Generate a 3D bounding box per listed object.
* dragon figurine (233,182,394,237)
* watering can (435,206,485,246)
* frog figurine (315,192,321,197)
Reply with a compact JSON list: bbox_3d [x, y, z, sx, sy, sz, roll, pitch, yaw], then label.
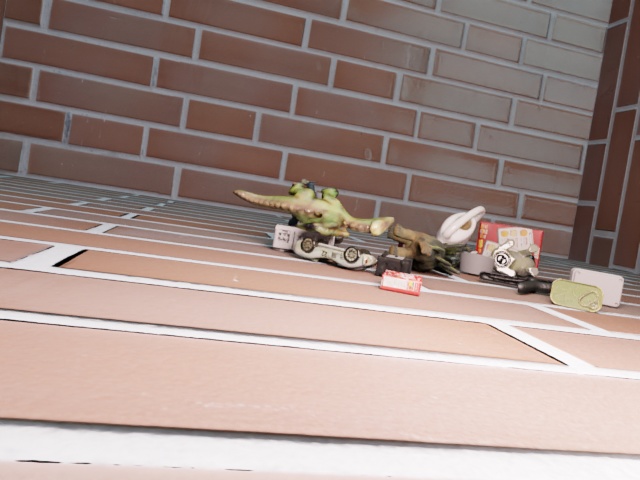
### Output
[{"bbox_3d":[-0.020,-0.067,1.297,0.410,0.121,0.245,6,12,-8],"label":"dragon figurine"},{"bbox_3d":[0.453,-0.002,1.847,0.351,0.105,0.220,-34,-22,-17],"label":"watering can"},{"bbox_3d":[0.005,-0.088,1.745,0.158,0.122,0.139,25,9,-35],"label":"frog figurine"}]
